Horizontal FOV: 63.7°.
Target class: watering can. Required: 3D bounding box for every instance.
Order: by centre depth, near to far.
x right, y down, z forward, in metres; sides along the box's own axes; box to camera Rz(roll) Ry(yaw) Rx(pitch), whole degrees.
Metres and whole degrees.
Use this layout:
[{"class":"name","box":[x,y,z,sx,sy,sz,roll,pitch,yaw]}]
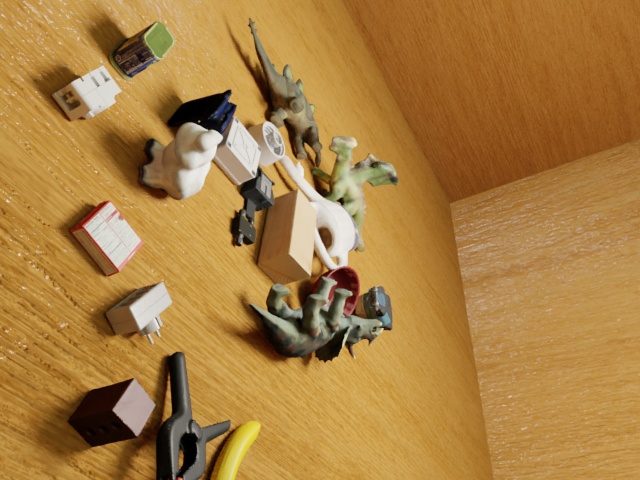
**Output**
[{"class":"watering can","box":[0.004,-0.071,1.405,0.225,0.103,0.350,-6,72,-66]}]

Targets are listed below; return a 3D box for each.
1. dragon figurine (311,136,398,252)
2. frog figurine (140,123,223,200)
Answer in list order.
[{"class":"dragon figurine","box":[0.122,-0.147,1.555,0.403,0.241,0.125,52,24,-31]},{"class":"frog figurine","box":[-0.224,-0.144,0.904,0.120,0.158,0.140,59,26,-27]}]
